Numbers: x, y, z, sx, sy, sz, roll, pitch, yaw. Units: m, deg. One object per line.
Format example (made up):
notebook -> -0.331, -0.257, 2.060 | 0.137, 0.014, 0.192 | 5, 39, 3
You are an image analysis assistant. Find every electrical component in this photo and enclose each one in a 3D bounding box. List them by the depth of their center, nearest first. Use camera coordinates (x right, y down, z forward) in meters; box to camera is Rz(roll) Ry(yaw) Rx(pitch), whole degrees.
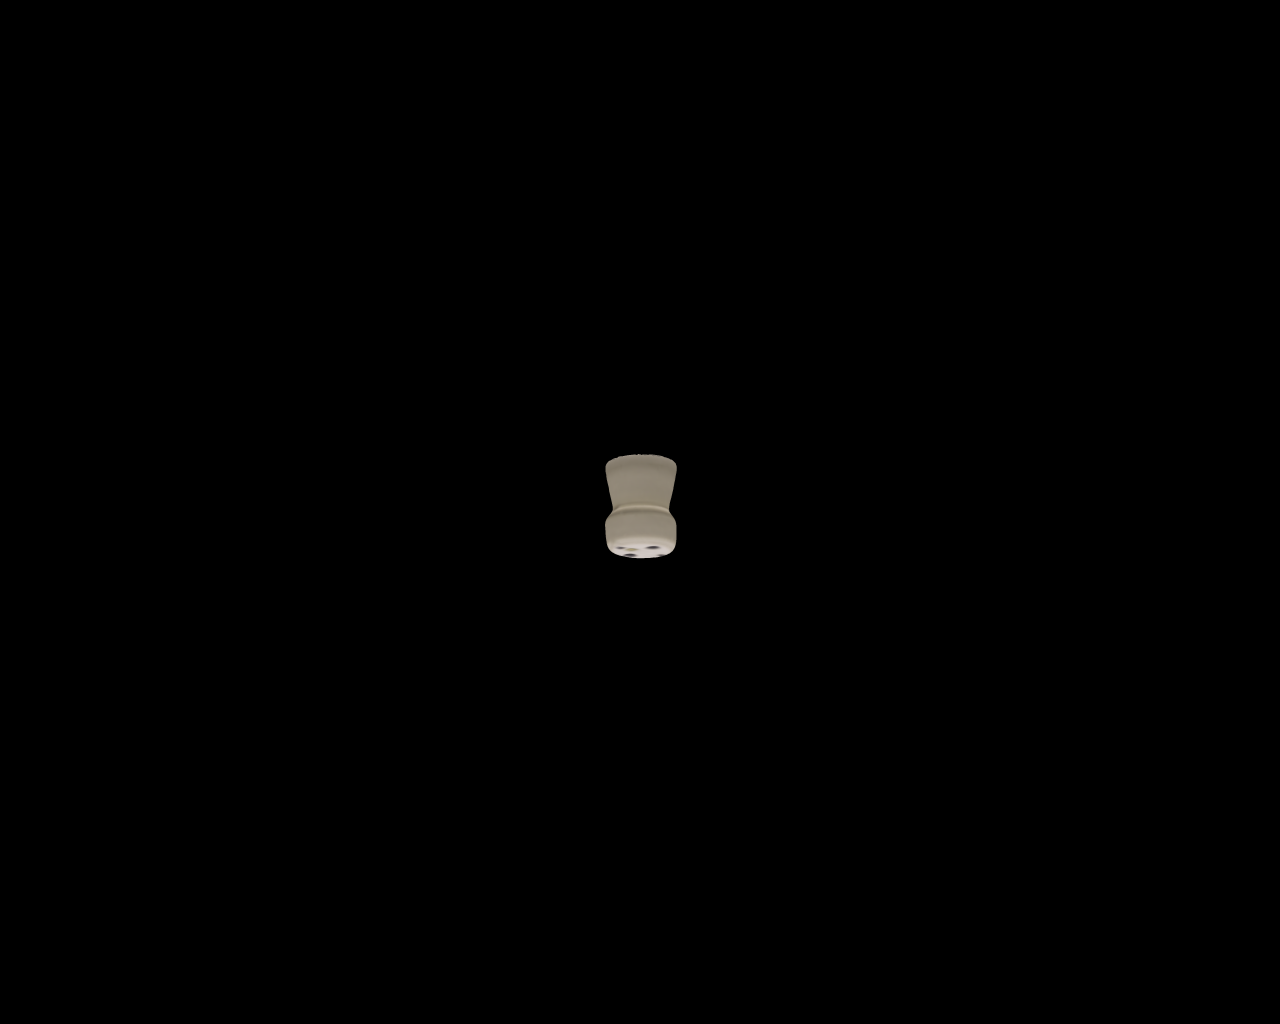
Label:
electrical component -> 0.001, -0.003, 0.650 | 0.045, 0.055, 0.045 | 0, -16, 0
